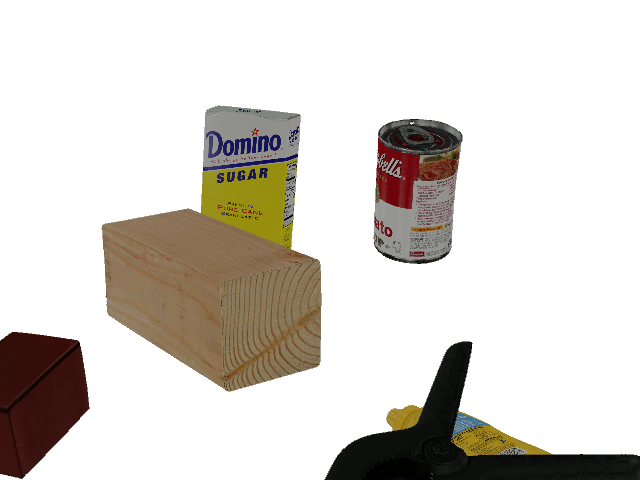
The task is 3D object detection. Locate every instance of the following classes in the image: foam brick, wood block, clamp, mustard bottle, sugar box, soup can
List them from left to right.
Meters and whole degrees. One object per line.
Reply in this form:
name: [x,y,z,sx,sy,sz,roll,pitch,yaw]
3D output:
foam brick: [-0.188,0.099,0.662,0.053,0.051,0.078,7,28,21]
wood block: [-0.095,0.042,0.884,0.090,0.090,0.206,-11,19,-34]
sugar box: [-0.074,-0.045,1.094,0.093,0.176,0.048,7,16,16]
soup can: [0.079,-0.041,0.879,0.068,0.102,0.068,1,28,-1]
clamp: [0.071,0.136,0.665,0.209,0.036,0.165,-18,34,-25]
mustard bottle: [0.135,0.204,1.026,0.096,0.058,0.192,-15,24,-38]
